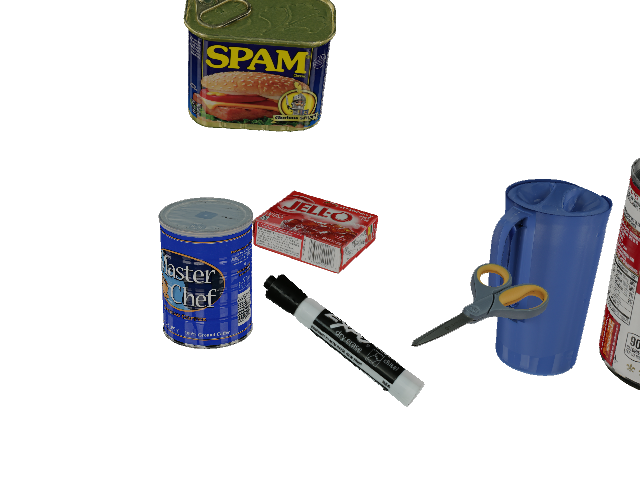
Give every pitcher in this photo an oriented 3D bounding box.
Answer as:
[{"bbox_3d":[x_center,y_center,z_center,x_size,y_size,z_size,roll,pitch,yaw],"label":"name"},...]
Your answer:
[{"bbox_3d":[0.286,0.051,1.387,0.149,0.243,0.145,5,23,4],"label":"pitcher"}]

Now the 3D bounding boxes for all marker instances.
[{"bbox_3d":[0.013,0.061,0.680,0.121,0.020,0.020,37,9,13],"label":"marker"}]

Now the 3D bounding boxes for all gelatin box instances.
[{"bbox_3d":[-0.005,-0.010,0.943,0.089,0.030,0.073,18,31,23],"label":"gelatin box"}]

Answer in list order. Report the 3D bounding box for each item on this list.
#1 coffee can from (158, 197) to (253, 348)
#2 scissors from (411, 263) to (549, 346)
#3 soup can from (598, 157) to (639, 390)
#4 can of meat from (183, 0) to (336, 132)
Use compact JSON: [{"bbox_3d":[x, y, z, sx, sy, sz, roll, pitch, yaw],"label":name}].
[{"bbox_3d":[-0.126,0.035,1.188,0.103,0.140,0.103,1,23,-1],"label":"coffee can"},{"bbox_3d":[0.158,0.066,1.152,0.201,0.016,0.096,-9,39,-29],"label":"scissors"},{"bbox_3d":[0.174,0.016,0.511,0.068,0.102,0.068,2,27,-1],"label":"soup can"},{"bbox_3d":[-0.044,-0.124,0.746,0.102,0.057,0.084,3,-43,-4],"label":"can of meat"}]
